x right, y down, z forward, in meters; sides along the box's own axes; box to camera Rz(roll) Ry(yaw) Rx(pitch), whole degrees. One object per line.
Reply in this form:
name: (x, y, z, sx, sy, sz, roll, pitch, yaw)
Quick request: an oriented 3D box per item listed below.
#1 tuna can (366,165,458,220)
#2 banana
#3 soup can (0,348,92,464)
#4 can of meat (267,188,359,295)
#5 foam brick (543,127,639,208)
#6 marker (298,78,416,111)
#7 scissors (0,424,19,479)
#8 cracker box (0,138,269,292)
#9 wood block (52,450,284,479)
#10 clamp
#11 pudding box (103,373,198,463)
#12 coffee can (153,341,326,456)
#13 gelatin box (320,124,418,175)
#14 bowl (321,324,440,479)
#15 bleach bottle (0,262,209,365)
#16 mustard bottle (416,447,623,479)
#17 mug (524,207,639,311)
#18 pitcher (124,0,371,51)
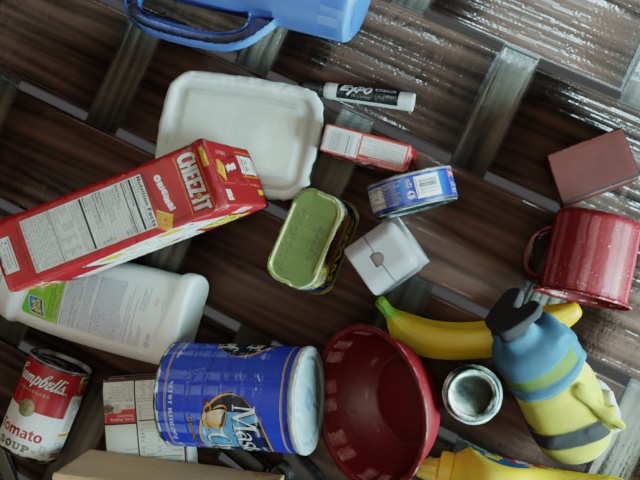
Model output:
tuna can: (0.090, -0.046, 1.042, 0.086, 0.086, 0.034, -14, 86, 9)
banana: (0.152, 0.088, 1.038, 0.198, 0.070, 0.037, 0, 49, 1)
soup can: (-0.287, 0.172, 1.109, 0.068, 0.068, 0.102, 23, 92, 10)
can of meat: (-0.007, 0.001, 1.058, 0.057, 0.084, 0.102, 22, 90, 12)
foam brick: (0.260, -0.068, 1.030, 0.078, 0.053, 0.051, -20, 84, 7)
marker: (0.036, -0.149, 1.090, 0.121, 0.020, 0.020, 9, 89, 10)
scissors: (-0.305, 0.276, 1.134, 0.096, 0.016, 0.202, -4, 87, 8)
cracker box: (-0.171, -0.024, 0.987, 0.214, 0.164, 0.072, -21, 89, 9)
wood block: (-0.147, 0.269, 1.031, 0.206, 0.090, 0.090, 5, 95, 11)
clamp: (-0.051, 0.234, 1.080, 0.120, 0.039, 0.171, -18, 78, 16)
pudding box: (-0.175, 0.195, 1.103, 0.090, 0.039, 0.113, -5, 89, 11)
coffee can: (-0.075, 0.151, 1.027, 0.140, 0.102, 0.103, 0, 87, 17)
gelatin box: (0.049, -0.087, 1.057, 0.089, 0.073, 0.030, 16, 91, 9)
bowl: (0.064, 0.158, 1.030, 0.162, 0.055, 0.162, 8, 100, 51)
bleach bottle: (-0.249, 0.054, 1.111, 0.251, 0.068, 0.102, 15, 86, 13)
mustard bottle: (0.186, 0.234, 1.007, 0.192, 0.096, 0.058, 9, 80, 11)
mug: (0.248, 0.016, 1.018, 0.117, 0.093, 0.081, 8, 82, 46)
pitcher: (-0.072, -0.271, 1.062, 0.243, 0.144, 0.149, 19, 125, 7)
